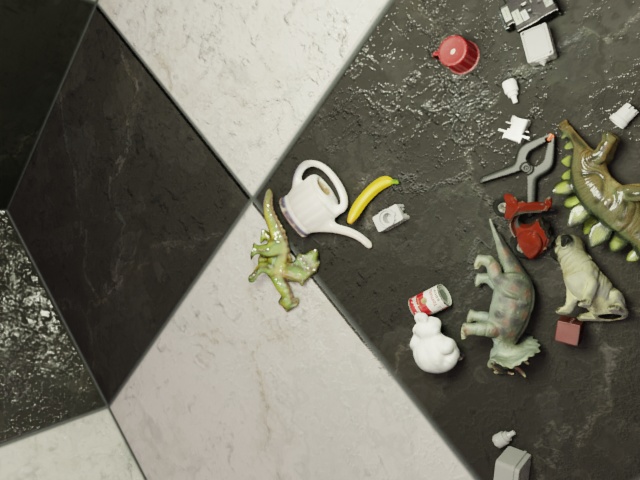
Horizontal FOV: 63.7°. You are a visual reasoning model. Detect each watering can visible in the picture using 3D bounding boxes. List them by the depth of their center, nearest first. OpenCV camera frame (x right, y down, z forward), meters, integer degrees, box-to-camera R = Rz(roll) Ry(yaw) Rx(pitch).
[{"bbox_3d":[0.005,-0.082,1.639,0.221,0.105,0.350,-35,80,28],"label":"watering can"}]

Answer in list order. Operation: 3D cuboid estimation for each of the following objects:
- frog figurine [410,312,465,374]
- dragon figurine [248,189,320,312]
[{"bbox_3d":[0.305,0.280,1.404,0.137,0.124,0.157,7,132,52],"label":"frog figurine"},{"bbox_3d":[-0.110,0.047,1.742,0.243,0.123,0.407,12,101,16],"label":"dragon figurine"}]
